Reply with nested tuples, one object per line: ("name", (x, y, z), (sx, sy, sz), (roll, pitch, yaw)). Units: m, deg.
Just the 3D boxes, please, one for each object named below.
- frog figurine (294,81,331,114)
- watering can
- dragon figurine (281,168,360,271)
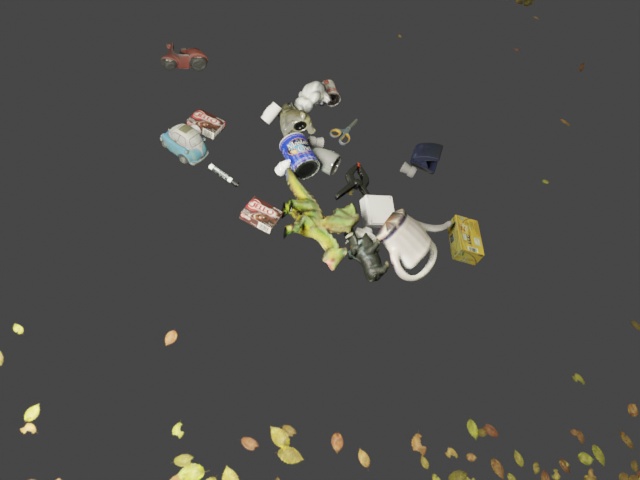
("frog figurine", (-0.049, -0.576, 2.088), (0.160, 0.120, 0.139), (-19, 28, -25))
("watering can", (0.322, -0.015, 1.754), (0.223, 0.102, 0.354), (46, 52, -7))
("dragon figurine", (0.005, -0.084, 1.666), (0.243, 0.119, 0.420), (5, 52, -12))
